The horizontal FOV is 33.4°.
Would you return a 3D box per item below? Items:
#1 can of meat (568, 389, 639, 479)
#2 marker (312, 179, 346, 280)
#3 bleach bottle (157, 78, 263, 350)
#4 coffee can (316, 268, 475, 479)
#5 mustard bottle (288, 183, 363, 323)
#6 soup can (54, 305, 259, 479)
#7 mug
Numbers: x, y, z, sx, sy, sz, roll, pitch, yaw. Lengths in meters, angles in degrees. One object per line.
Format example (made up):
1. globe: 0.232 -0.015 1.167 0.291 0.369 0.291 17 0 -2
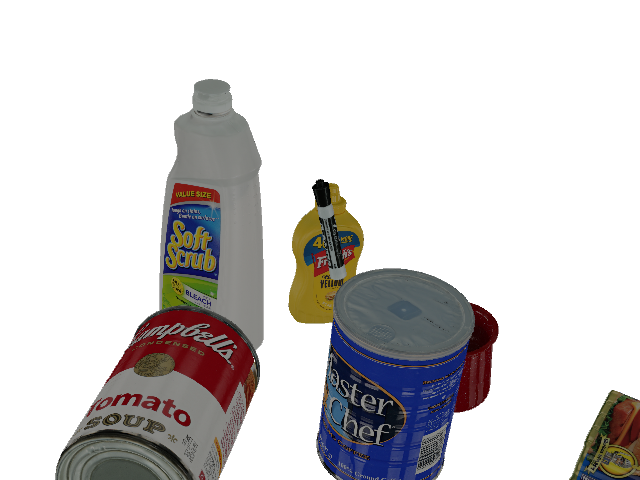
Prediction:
1. can of meat: 0.237 0.166 0.787 0.084 0.057 0.102 21 40 22
2. marker: 0.010 -0.012 1.176 0.020 0.121 0.020 -9 28 5
3. bleach bottle: -0.094 -0.018 0.895 0.103 0.251 0.067 26 40 31
4. coffee can: 0.054 0.107 0.805 0.102 0.140 0.103 4 33 -3
5. mustard bottle: 0.010 0.015 1.422 0.096 0.192 0.058 -5 26 -17
6. soup can: -0.074 0.086 0.499 0.068 0.068 0.102 0 28 13
7. mug: 0.139 0.114 1.091 0.093 0.081 0.117 19 39 30
